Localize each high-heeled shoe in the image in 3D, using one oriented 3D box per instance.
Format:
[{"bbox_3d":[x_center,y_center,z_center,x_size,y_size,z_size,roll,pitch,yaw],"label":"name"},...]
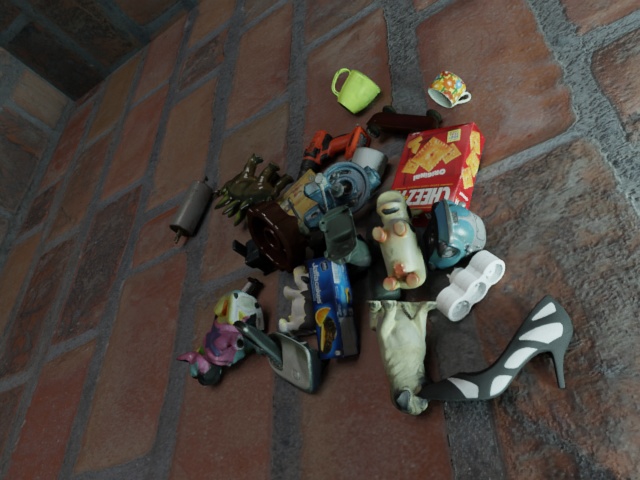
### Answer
[{"bbox_3d":[0.271,0.174,0.849,0.249,0.086,0.145,-11,71,15],"label":"high-heeled shoe"}]

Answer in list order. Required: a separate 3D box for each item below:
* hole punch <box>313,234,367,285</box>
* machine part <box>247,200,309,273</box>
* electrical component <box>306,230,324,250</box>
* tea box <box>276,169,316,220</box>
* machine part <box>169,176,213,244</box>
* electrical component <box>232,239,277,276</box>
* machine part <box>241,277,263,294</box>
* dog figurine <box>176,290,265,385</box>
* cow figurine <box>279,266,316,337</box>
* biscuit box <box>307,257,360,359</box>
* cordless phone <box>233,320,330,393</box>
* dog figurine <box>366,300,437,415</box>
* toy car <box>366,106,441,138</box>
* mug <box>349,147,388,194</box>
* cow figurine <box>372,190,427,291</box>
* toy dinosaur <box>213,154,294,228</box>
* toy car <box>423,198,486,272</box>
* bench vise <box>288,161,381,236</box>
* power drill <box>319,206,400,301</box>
[{"bbox_3d":[0.049,0.045,1.181,0.115,0.092,0.142,-56,37,31],"label":"hole punch"},{"bbox_3d":[-0.100,-0.009,1.248,0.056,0.179,0.180,-36,33,-26],"label":"machine part"},{"bbox_3d":[-0.003,-0.004,1.300,0.094,0.021,0.063,-7,56,38],"label":"electrical component"},{"bbox_3d":[-0.044,-0.080,1.340,0.169,0.068,0.098,-42,64,7],"label":"tea box"},{"bbox_3d":[-0.406,-0.099,1.698,0.079,0.079,0.243,0,60,43],"label":"machine part"},{"bbox_3d":[-0.161,0.030,1.344,0.048,0.119,0.075,-28,42,24],"label":"electrical component"},{"bbox_3d":[-0.197,0.154,1.343,0.139,0.039,0.084,-55,35,-4],"label":"machine part"},{"bbox_3d":[-0.240,0.233,1.260,0.219,0.108,0.191,-25,63,31],"label":"dog figurine"},{"bbox_3d":[-0.028,0.129,1.184,0.098,0.068,0.167,-10,57,30],"label":"cow figurine"},{"bbox_3d":[0.026,0.133,1.073,0.063,0.059,0.202,-14,79,36],"label":"biscuit box"},{"bbox_3d":[-0.081,0.218,1.075,0.147,0.184,0.089,16,67,48],"label":"cordless phone"},{"bbox_3d":[0.141,0.204,0.967,0.121,0.172,0.190,1,84,2],"label":"dog figurine"},{"bbox_3d":[0.200,-0.277,1.303,0.202,0.053,0.089,17,65,45],"label":"toy car"},{"bbox_3d":[0.098,-0.158,1.284,0.110,0.080,0.107,10,77,39],"label":"mug"},{"bbox_3d":[0.155,-0.003,1.024,0.086,0.127,0.195,-17,80,26],"label":"cow figurine"},{"bbox_3d":[-0.207,-0.139,1.509,0.198,0.105,0.472,-50,23,-6],"label":"toy dinosaur"},{"bbox_3d":[0.253,-0.002,0.996,0.103,0.161,0.109,-1,60,0],"label":"toy car"},{"bbox_3d":[0.018,-0.093,1.162,0.224,0.240,0.129,-25,77,16],"label":"bench vise"},{"bbox_3d":[0.085,0.006,1.070,0.086,0.207,0.232,-22,59,24],"label":"power drill"}]
